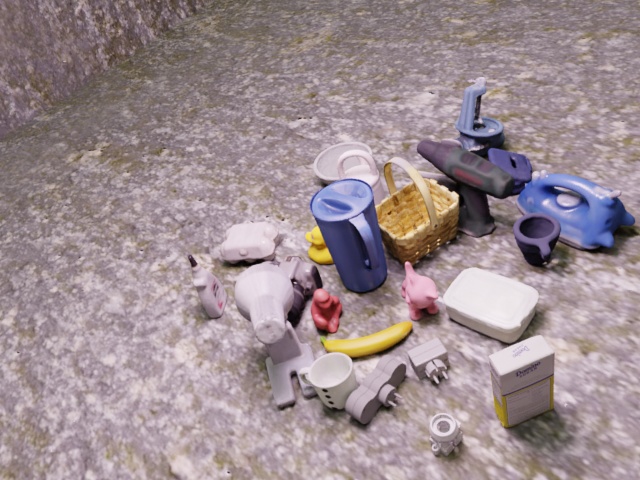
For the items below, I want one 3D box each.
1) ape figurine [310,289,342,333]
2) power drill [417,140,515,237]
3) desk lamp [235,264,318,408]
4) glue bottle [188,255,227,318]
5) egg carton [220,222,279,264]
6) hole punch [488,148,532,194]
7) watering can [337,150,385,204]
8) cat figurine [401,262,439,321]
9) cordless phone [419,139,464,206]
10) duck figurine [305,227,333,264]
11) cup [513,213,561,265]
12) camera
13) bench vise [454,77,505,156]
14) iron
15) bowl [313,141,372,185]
[{"bbox_3d":[0.009,0.142,1.217,0.078,0.092,0.075,-37,43,-18],"label":"ape figurine"},{"bbox_3d":[0.323,-0.114,1.280,0.228,0.209,0.076,24,57,39],"label":"power drill"},{"bbox_3d":[-0.083,0.178,1.121,0.118,0.214,0.203,-22,41,-1],"label":"desk lamp"},{"bbox_3d":[-0.264,0.098,1.311,0.037,0.173,0.078,-10,42,12],"label":"glue bottle"},{"bbox_3d":[-0.178,0.010,1.453,0.150,0.069,0.107,-6,43,16],"label":"egg carton"},{"bbox_3d":[0.457,-0.171,1.379,0.101,0.091,0.108,-8,42,14],"label":"hole punch"},{"bbox_3d":[0.099,-0.147,1.417,0.101,0.194,0.172,-18,41,2],"label":"watering can"},{"bbox_3d":[0.200,0.098,1.168,0.067,0.118,0.127,-19,41,1],"label":"cat figurine"},{"bbox_3d":[0.293,-0.176,1.378,0.147,0.185,0.094,14,51,33],"label":"cordless phone"},{"bbox_3d":[0.013,0.005,1.369,0.104,0.086,0.077,5,47,26],"label":"duck figurine"},{"bbox_3d":[0.450,0.014,1.177,0.091,0.095,0.117,-12,41,9],"label":"cup"},{"bbox_3d":[-0.083,0.110,1.282,0.142,0.101,0.137,-2,44,20],"label":"camera"},{"bbox_3d":[0.376,-0.279,1.430,0.121,0.220,0.208,22,56,38],"label":"bench vise"},{"bbox_3d":[0.525,-0.087,1.222,0.119,0.142,0.257,-39,44,-21],"label":"iron"},{"bbox_3d":[0.069,-0.194,1.572,0.167,0.075,0.167,-11,42,10],"label":"bowl"}]
